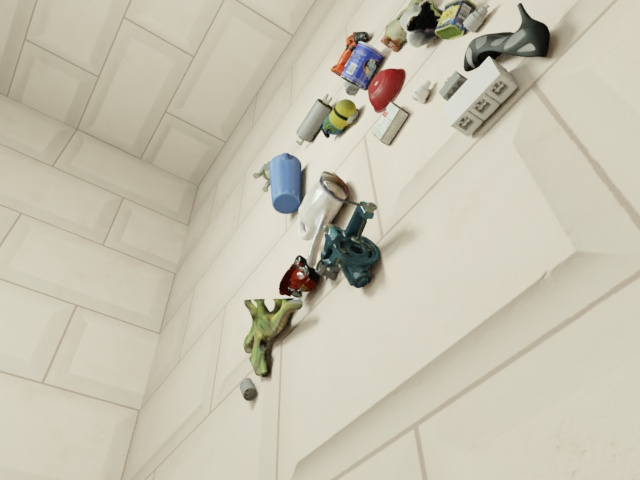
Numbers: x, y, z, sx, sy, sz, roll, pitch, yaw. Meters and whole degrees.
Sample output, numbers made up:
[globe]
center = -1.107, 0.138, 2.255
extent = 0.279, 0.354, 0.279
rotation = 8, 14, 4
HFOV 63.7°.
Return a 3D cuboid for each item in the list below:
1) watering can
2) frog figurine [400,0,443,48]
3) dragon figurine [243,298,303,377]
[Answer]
[watering can]
center = 0.005, -0.080, 1.586
extent = 0.221, 0.103, 0.355
rotation = -54, 25, 22
[frog figurine]
center = 0.305, -0.650, 1.559
extent = 0.160, 0.122, 0.136
rotation = -107, 31, -81
[dragon figurine]
center = -0.155, 0.296, 1.582
extent = 0.408, 0.122, 0.245
rotation = 168, 108, -64
